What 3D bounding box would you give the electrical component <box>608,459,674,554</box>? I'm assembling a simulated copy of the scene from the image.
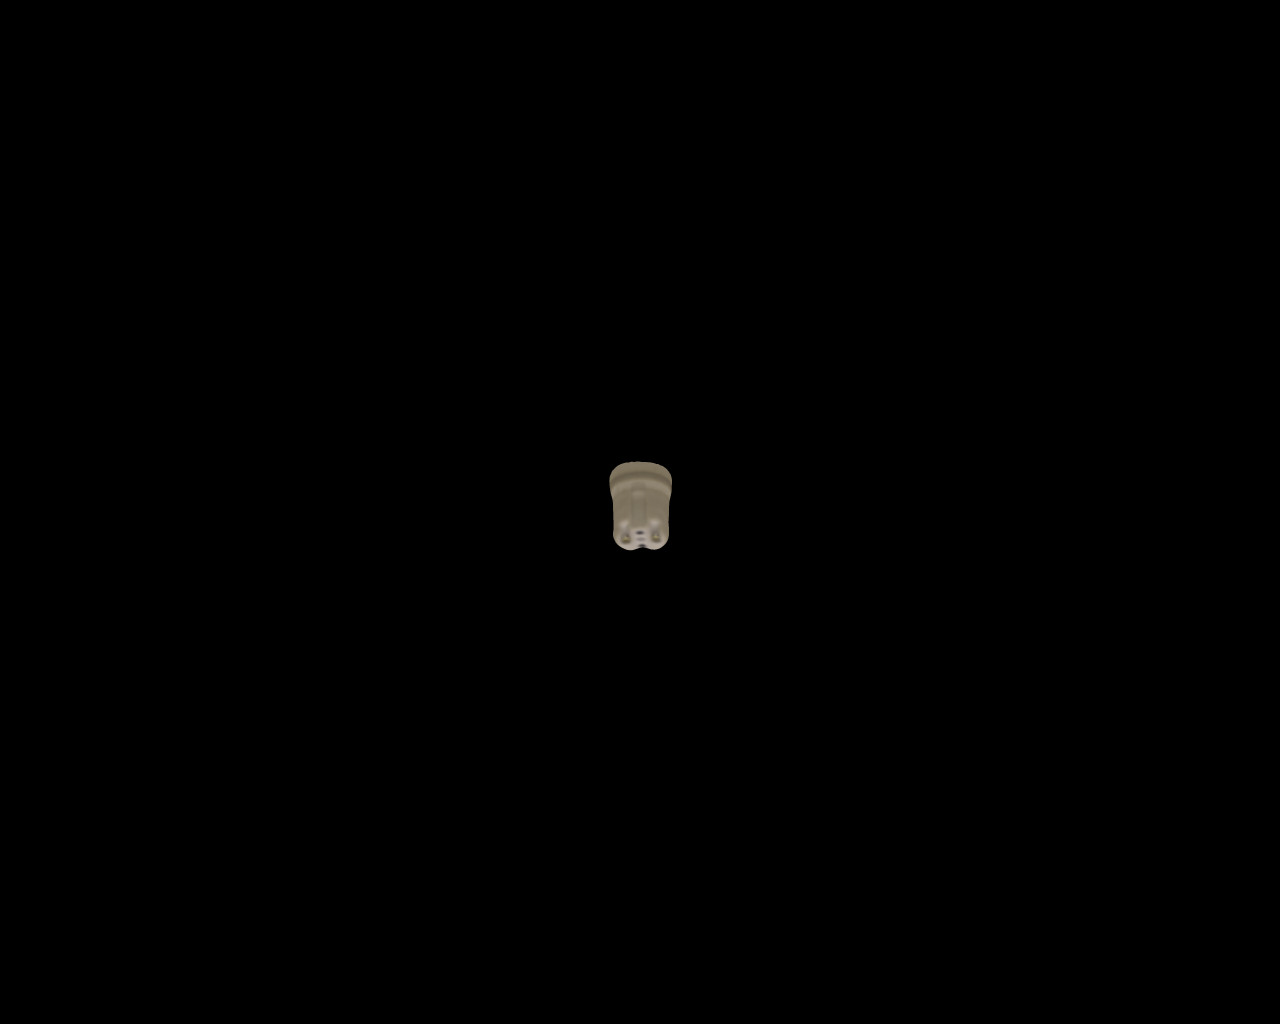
[{"bbox_3d":[0.001,-0.003,0.650,0.040,0.046,0.040,0,-28,0],"label":"electrical component"}]
